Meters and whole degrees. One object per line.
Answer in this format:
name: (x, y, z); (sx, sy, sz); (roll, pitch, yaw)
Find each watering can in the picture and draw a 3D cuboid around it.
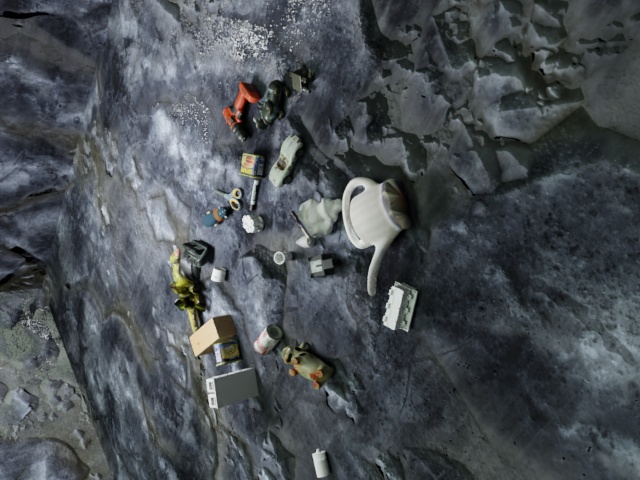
watering can: (0.170, -0.031, 1.484); (0.221, 0.104, 0.352); (-28, 70, 41)

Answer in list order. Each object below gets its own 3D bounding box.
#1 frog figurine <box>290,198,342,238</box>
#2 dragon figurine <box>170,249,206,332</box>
frog figurine: (0.005, -0.084, 1.678); (0.159, 0.120, 0.140); (-33, 53, 2)
dragon figurine: (-0.592, 0.238, 2.279); (0.245, 0.123, 0.404); (-144, 43, -63)
